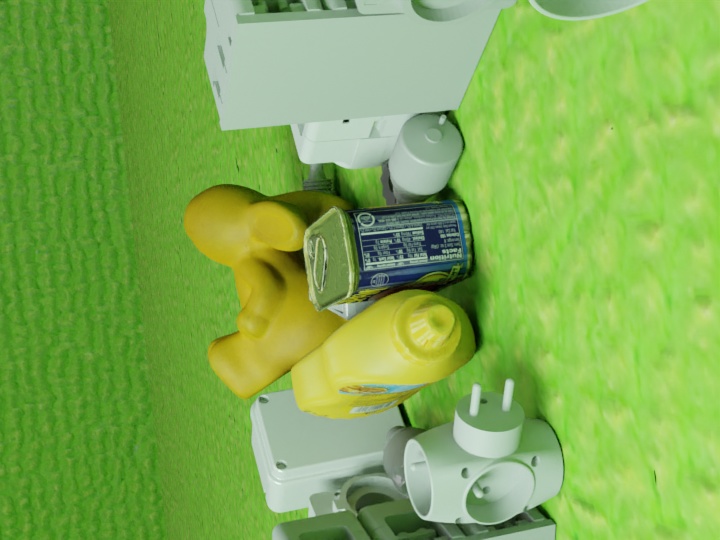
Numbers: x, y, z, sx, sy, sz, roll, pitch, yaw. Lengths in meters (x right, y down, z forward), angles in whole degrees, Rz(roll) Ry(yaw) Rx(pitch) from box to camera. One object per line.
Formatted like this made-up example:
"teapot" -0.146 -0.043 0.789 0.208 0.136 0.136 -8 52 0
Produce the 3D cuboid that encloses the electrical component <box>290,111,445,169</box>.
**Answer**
"electrical component" -0.009 -0.147 0.718 0.061 0.089 0.150 112 147 -57

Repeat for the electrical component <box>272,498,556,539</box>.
"electrical component" 0.029 0.182 0.616 0.062 0.150 0.089 -138 45 -64

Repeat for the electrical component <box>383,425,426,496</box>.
"electrical component" 0.036 0.130 0.755 0.062 0.043 0.043 -134 41 -65

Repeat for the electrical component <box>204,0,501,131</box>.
"electrical component" -0.009 -0.138 0.620 0.089 0.150 0.061 111 146 -56

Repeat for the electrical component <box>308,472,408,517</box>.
"electrical component" 0.011 0.185 0.776 0.050 0.089 0.055 -122 31 -55

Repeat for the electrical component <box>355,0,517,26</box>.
"electrical component" 0.041 -0.164 0.554 0.050 0.089 0.055 113 147 -57

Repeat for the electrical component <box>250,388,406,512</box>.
"electrical component" -0.023 0.131 0.829 0.057 0.113 0.078 99 157 -48

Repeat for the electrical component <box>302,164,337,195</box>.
"electrical component" -0.037 -0.066 0.931 0.035 0.035 0.061 -167 75 -72

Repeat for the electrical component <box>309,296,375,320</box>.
"electrical component" 0.000 0.000 0.792 0.096 0.061 0.061 -158 63 -70

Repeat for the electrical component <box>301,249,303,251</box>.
"electrical component" -0.067 -0.005 1.004 0.061 0.062 0.096 -114 24 -44

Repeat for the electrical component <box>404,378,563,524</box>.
"electrical component" 0.068 0.093 0.581 0.044 0.077 0.079 -124 32 -56

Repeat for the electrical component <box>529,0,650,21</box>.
"electrical component" 0.093 -0.140 0.391 0.099 0.099 0.064 117 136 -61

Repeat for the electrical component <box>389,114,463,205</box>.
"electrical component" 0.038 -0.064 0.683 0.078 0.040 0.040 112 147 -58
